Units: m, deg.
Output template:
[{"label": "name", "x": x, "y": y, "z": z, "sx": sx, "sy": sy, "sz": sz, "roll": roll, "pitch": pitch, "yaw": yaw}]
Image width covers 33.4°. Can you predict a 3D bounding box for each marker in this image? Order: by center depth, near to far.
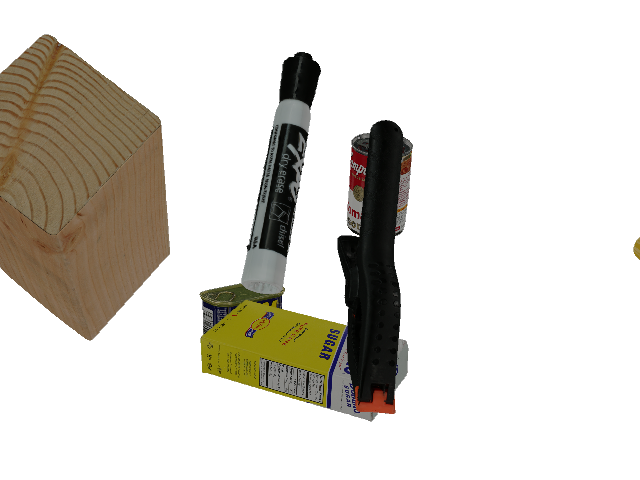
[{"label": "marker", "x": -0.017, "y": -0.034, "z": 0.500, "sx": 0.020, "sy": 0.121, "sz": 0.020, "roll": 8, "pitch": -21, "yaw": 3}]

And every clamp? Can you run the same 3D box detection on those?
[{"label": "clamp", "x": 0.039, "y": 0.026, "z": 0.796, "sx": 0.036, "sy": 0.210, "sz": 0.165, "roll": 4, "pitch": -42, "yaw": -7}]

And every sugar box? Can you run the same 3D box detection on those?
[{"label": "sugar box", "x": -0.015, "y": 0.108, "z": 1.001, "sx": 0.176, "sy": 0.048, "sz": 0.093, "roll": 10, "pitch": 25, "yaw": 22}]

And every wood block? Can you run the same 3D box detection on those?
[{"label": "wood block", "x": -0.158, "y": -0.023, "z": 0.672, "sx": 0.090, "sy": 0.090, "sz": 0.206, "roll": 38, "pitch": -20, "yaw": 8}]

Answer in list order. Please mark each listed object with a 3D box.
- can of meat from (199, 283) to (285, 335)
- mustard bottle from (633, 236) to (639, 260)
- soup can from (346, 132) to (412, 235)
[{"label": "can of meat", "x": -0.093, "y": 0.100, "z": 1.280, "sx": 0.101, "sy": 0.084, "sz": 0.058, "roll": -10, "pitch": 18, "yaw": -37}, {"label": "mustard bottle", "x": 0.262, "y": 0.042, "z": 0.644, "sx": 0.096, "sy": 0.058, "sz": 0.192, "roll": -20, "pitch": 33, "yaw": -21}, {"label": "soup can", "x": 0.065, "y": -0.062, "z": 1.193, "sx": 0.068, "sy": 0.102, "sz": 0.068, "roll": 3, "pitch": 27, "yaw": -2}]
